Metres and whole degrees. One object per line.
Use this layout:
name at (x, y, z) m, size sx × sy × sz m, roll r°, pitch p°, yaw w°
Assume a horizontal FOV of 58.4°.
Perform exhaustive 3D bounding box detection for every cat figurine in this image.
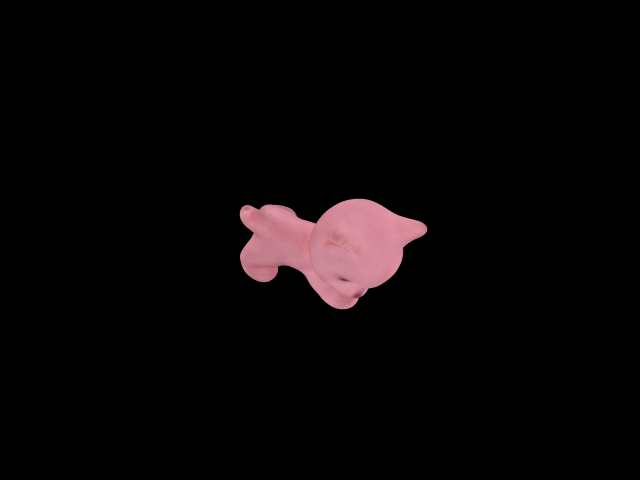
cat figurine at (0.004, 0.001, 0.400) m, size 0.127 × 0.118 × 0.067 m, roll 17°, pitch 75°, yaw 5°
